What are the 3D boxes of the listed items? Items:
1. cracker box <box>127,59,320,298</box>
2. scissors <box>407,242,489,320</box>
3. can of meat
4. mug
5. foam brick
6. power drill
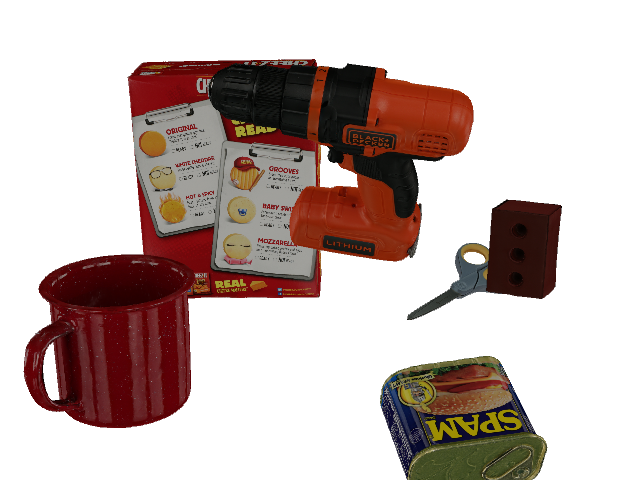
[{"bbox_3d":[-0.082,-0.055,0.978,0.164,0.214,0.072,-1,22,2],"label":"cracker box"},{"bbox_3d":[0.153,0.044,1.226,0.201,0.016,0.096,-10,40,-33],"label":"scissors"},{"bbox_3d":[0.101,0.135,0.779,0.102,0.057,0.084,-6,40,-12],"label":"can of meat"},{"bbox_3d":[-0.129,0.065,0.646,0.093,0.081,0.117,12,23,33],"label":"mug"},{"bbox_3d":[0.180,0.007,0.945,0.053,0.078,0.051,7,16,23],"label":"foam brick"},{"bbox_3d":[0.012,-0.058,0.795,0.184,0.057,0.188,10,-28,6],"label":"power drill"}]
